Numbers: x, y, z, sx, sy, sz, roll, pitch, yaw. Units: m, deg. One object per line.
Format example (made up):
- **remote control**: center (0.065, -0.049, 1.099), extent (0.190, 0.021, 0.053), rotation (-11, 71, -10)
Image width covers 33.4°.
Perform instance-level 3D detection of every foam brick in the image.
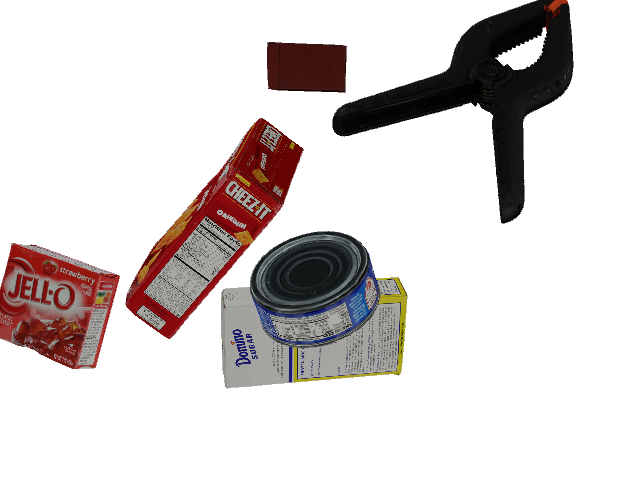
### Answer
- **foam brick**: center (-0.015, -0.188, 1.161), extent (0.078, 0.051, 0.053), rotation (-1, 11, -16)

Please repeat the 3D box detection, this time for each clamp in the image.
- **clamp**: center (0.136, -0.110, 0.815), extent (0.165, 0.209, 0.036), rotation (39, -22, 28)

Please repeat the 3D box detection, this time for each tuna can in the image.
- **tuna can**: center (-0.004, 0.032, 0.728), extent (0.086, 0.034, 0.086), rotation (-12, 36, 9)

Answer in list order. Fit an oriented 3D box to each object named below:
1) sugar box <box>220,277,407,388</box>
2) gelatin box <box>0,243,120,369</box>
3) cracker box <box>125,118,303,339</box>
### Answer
- **sugar box**: center (-0.007, 0.088, 1.033), extent (0.176, 0.093, 0.048), rotation (-2, 26, -7)
- **gelatin box**: center (-0.200, 0.048, 0.799), extent (0.089, 0.073, 0.030), rotation (18, 4, 25)
- **cracker box**: center (-0.117, -0.017, 1.180), extent (0.072, 0.214, 0.164), rotation (36, 24, -11)
